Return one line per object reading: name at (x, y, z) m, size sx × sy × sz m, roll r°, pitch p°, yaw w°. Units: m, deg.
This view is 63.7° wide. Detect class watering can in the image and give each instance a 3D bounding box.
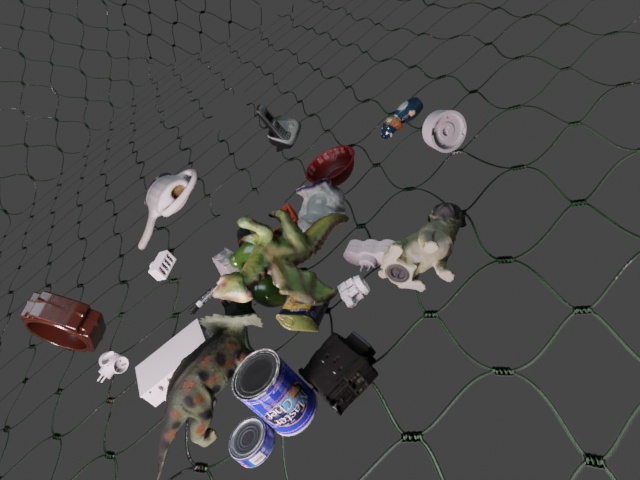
watering can at (-0.579, -0.130, 1.883) m, size 0.226 × 0.351 × 0.102 m, roll 19°, pitch -22°, yaw 50°

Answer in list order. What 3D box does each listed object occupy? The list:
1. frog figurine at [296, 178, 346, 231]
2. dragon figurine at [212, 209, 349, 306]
frog figurine at (0.004, -0.068, 1.359) m, size 0.137 × 0.161 × 0.122 m, roll -10°, pitch -13°, yaw 21°
dragon figurine at (-0.050, 0.049, 1.147) m, size 0.412 × 0.247 × 0.119 m, roll -11°, pitch -33°, yaw -31°
